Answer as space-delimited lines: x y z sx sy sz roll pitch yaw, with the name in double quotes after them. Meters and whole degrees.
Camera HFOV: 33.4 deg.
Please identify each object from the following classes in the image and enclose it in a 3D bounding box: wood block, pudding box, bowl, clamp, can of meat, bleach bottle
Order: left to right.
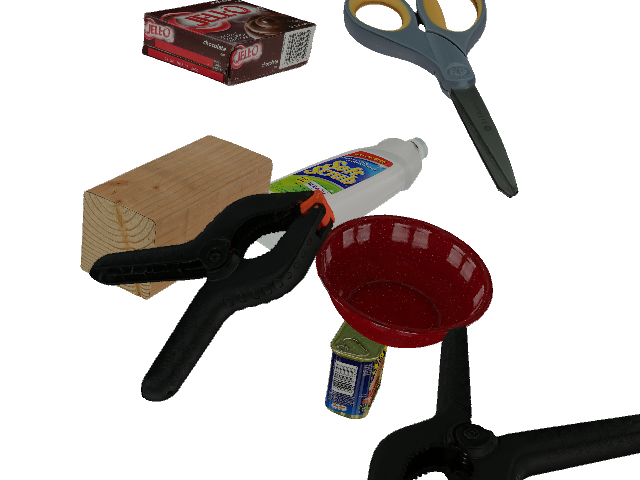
-0.146 -0.030 1.114 0.090 0.091 0.205 23 31 23 "wood block"
-0.065 0.029 0.700 0.171 0.120 0.039 -26 -29 7 "clamp"
-0.072 -0.160 0.849 0.090 0.039 0.113 24 27 26 "pudding box"
0.029 -0.068 1.292 0.250 0.068 0.103 -30 44 -32 "bleach bottle"
0.043 0.146 1.237 0.057 0.084 0.102 14 25 12 "can of meat"
0.072 0.046 0.970 0.162 0.055 0.162 7 39 -6 "bowl"
0.092 0.131 0.690 0.209 0.036 0.165 -26 39 -33 "clamp"

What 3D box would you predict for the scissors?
0.058 -0.096 0.608 0.096 0.201 0.016 2 -44 4 "scissors"
